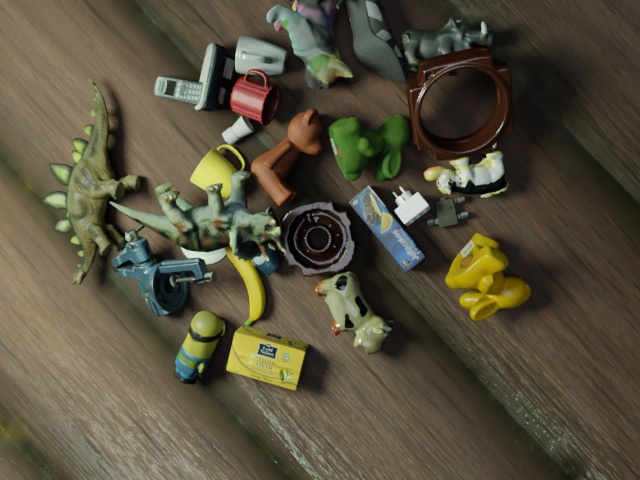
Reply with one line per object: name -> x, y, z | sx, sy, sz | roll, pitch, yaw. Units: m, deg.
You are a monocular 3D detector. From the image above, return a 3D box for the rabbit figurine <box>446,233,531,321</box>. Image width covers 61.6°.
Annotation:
rabbit figurine -> 0.365, 0.095, 1.138 | 0.173, 0.122, 0.162 | 30, 102, -15

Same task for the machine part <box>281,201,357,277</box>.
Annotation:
machine part -> -0.002, -0.004, 1.205 | 0.179, 0.056, 0.179 | 1, 94, 9

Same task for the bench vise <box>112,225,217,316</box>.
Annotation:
bench vise -> -0.344, 0.069, 1.215 | 0.241, 0.129, 0.223 | -5, 102, 26

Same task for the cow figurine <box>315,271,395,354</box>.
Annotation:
cow figurine -> 0.083, 0.162, 1.197 | 0.127, 0.085, 0.195 | -24, 91, 15

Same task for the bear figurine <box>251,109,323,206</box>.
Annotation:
bear figurine -> -0.050, -0.182, 1.168 | 0.196, 0.120, 0.132 | -40, 93, 4

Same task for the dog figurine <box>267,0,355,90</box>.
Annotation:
dog figurine -> 0.008, -0.432, 1.143 | 0.219, 0.108, 0.191 | 43, 96, -2

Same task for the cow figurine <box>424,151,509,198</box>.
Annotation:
cow figurine -> 0.312, -0.130, 1.148 | 0.167, 0.068, 0.098 | -12, 99, 10

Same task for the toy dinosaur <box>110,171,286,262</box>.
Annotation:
toy dinosaur -> -0.246, -0.033, 1.156 | 0.405, 0.131, 0.192 | -5, 110, 21

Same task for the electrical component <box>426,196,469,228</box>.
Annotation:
electrical component -> 0.276, -0.062, 1.178 | 0.094, 0.021, 0.063 | -14, 93, 10

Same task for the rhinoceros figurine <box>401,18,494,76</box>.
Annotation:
rhinoceros figurine -> 0.266, -0.407, 1.129 | 0.190, 0.073, 0.112 | 0, 89, 8

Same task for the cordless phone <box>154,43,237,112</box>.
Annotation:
cordless phone -> -0.286, -0.369, 1.206 | 0.184, 0.088, 0.146 | 16, 98, 22

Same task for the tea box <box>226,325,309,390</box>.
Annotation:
tea box -> -0.119, 0.270, 1.238 | 0.170, 0.068, 0.098 | 13, 97, 7

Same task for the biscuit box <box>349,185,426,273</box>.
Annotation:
biscuit box -> 0.149, -0.025, 1.179 | 0.059, 0.063, 0.202 | -39, 89, 10

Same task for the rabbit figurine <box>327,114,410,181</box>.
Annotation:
rabbit figurine -> 0.121, -0.203, 1.144 | 0.170, 0.121, 0.159 | -21, 96, -6

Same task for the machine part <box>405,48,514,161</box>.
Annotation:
machine part -> 0.283, -0.272, 1.090 | 0.202, 0.087, 0.200 | -9, 120, 10

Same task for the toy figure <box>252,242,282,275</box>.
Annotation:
toy figure -> -0.148, 0.008, 1.226 | 0.064, 0.058, 0.154 | -39, 87, -9

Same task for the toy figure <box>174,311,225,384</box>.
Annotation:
toy figure -> -0.282, 0.250, 1.248 | 0.082, 0.089, 0.180 | 28, 96, -2

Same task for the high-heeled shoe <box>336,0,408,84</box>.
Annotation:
high-heeled shoe -> 0.124, -0.462, 1.158 | 0.248, 0.145, 0.086 | 45, 145, -22

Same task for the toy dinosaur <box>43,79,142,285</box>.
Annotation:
toy dinosaur -> -0.528, -0.127, 1.244 | 0.199, 0.105, 0.471 | 15, 92, 10

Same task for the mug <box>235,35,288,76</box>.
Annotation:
mug -> -0.125, -0.396, 1.165 | 0.107, 0.109, 0.080 | 8, 104, -2
